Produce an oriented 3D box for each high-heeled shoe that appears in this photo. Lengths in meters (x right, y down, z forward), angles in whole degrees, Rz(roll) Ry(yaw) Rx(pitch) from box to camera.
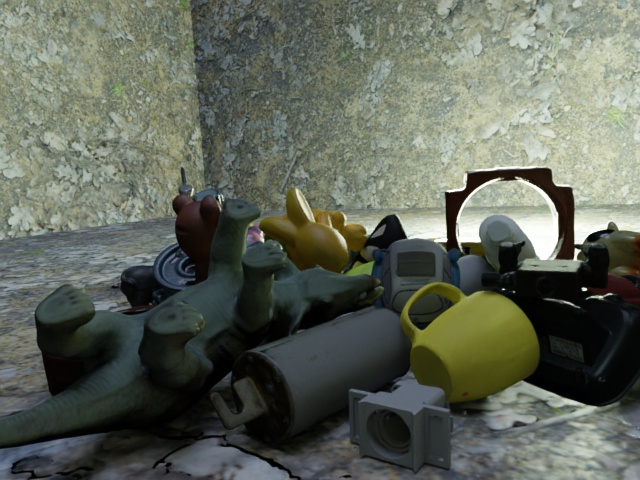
[{"bbox_3d":[0.084,0.019,0.922,0.086,0.145,0.249,-4,9,-16],"label":"high-heeled shoe"}]

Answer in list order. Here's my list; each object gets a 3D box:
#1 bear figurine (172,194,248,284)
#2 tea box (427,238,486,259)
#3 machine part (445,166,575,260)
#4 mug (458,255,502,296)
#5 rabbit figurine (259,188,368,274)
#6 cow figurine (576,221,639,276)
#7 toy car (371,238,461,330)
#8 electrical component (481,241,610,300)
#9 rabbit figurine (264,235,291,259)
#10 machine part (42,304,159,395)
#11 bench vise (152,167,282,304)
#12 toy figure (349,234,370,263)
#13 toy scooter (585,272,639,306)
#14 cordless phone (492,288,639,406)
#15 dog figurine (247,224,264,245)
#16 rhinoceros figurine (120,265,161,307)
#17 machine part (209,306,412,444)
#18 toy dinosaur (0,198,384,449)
[{"bbox_3d":[-0.118,0.035,0.689,0.132,0.195,0.120,-8,6,-41],"label":"bear figurine"},{"bbox_3d":[0.281,0.031,1.035,0.170,0.068,0.098,-1,5,24],"label":"tea box"},{"bbox_3d":[0.317,-0.021,0.912,0.201,0.201,0.087,-2,3,12],"label":"machine part"},{"bbox_3d":[0.175,0.069,0.747,0.107,0.080,0.110,-17,22,-30],"label":"mug"},{"bbox_3d":[-0.002,-0.002,0.801,0.122,0.162,0.173,-45,11,5],"label":"rabbit figurine"},{"bbox_3d":[0.444,0.021,0.791,0.195,0.085,0.127,-1,11,-41],"label":"cow figurine"},{"bbox_3d":[0.108,0.052,0.621,0.109,0.102,0.162,0,47,12],"label":"toy car"},{"bbox_3d":[0.210,0.025,0.497,0.102,0.045,0.078,2,7,36],"label":"electrical component"},{"bbox_3d":[-0.035,0.025,1.025,0.159,0.121,0.170,3,10,-2],"label":"rabbit figurine"},{"bbox_3d":[-0.218,0.122,0.602,0.179,0.056,0.179,-4,9,0],"label":"machine part"},{"bbox_3d":[-0.153,0.016,0.796,0.224,0.240,0.129,-19,41,-18],"label":"bench vise"},{"bbox_3d":[0.083,0.025,1.136,0.089,0.082,0.180,-6,10,-38],"label":"toy figure"},{"bbox_3d":[0.294,0.075,0.655,0.135,0.075,0.184,-2,1,-13],"label":"toy scooter"},{"bbox_3d":[0.274,0.081,0.526,0.184,0.088,0.147,-10,9,-25],"label":"cordless phone"},{"bbox_3d":[-0.177,0.031,1.110,0.192,0.108,0.219,1,11,22],"label":"dog figurine"},{"bbox_3d":[-0.232,0.059,0.888,0.190,0.112,0.073,-17,11,-30],"label":"rhinoceros figurine"},{"bbox_3d":[0.008,0.114,0.483,0.079,0.079,0.243,3,9,41],"label":"machine part"},{"bbox_3d":[-0.119,0.095,0.485,0.405,0.192,0.131,-28,47,-37],"label":"toy dinosaur"}]
